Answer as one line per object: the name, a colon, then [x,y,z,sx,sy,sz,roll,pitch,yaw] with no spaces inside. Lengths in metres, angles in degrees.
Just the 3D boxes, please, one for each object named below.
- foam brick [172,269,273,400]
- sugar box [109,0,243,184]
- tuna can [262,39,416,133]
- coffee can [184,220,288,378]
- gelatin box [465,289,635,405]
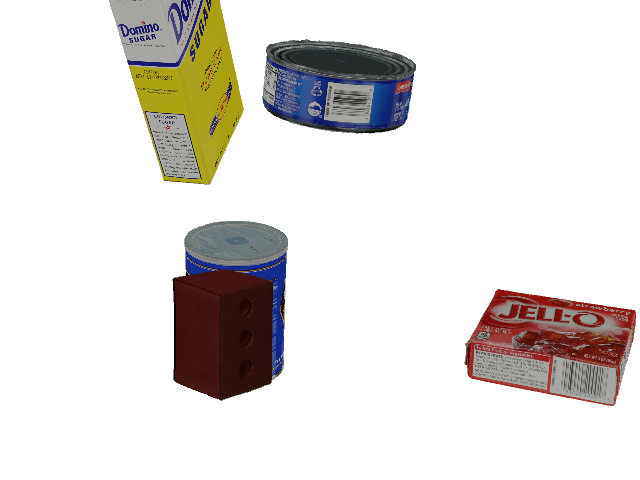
foam brick: [-0.069,0.064,0.755,0.051,0.078,0.052,12,17,42]
sugar box: [-0.100,-0.135,0.772,0.048,0.093,0.176,7,-41,12]
tuna can: [0.010,-0.089,0.609,0.086,0.034,0.086,6,21,-3]
coffee can: [-0.085,0.063,1.078,0.103,0.140,0.103,2,22,-1]
gelatin box: [0.139,0.062,0.644,0.089,0.030,0.073,9,26,21]
